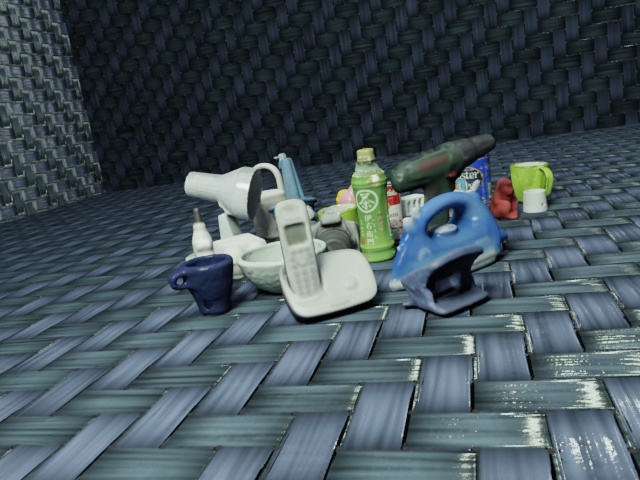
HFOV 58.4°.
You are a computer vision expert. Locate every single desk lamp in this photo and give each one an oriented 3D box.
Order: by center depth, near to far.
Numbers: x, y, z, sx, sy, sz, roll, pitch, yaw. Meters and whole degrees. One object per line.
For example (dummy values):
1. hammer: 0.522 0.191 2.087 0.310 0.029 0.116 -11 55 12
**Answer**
1. desk lamp: -0.225 -0.060 1.335 0.203 0.214 0.118 -6 13 12

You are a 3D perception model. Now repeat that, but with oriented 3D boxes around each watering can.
1. watering can: -0.136 -0.105 1.514 0.101 0.194 0.173 -9 13 -1

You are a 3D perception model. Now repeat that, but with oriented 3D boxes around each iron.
1. iron: 0.210 -0.014 1.002 0.259 0.141 0.118 -18 16 -34

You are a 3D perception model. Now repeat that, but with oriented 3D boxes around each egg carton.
1. egg carton: -0.168 0.033 1.218 0.107 0.069 0.150 -15 14 -24

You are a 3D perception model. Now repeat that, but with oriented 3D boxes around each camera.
1. camera: 0.011 0.004 1.150 0.143 0.101 0.137 -8 13 3

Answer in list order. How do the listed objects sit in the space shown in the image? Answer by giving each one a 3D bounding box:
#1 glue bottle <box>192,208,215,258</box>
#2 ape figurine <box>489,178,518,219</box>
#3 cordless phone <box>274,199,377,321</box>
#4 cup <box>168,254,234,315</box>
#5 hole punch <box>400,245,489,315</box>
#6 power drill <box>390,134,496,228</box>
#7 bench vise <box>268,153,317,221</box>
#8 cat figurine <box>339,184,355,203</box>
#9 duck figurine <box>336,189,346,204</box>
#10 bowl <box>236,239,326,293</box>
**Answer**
1. glue bottle: -0.209 0.026 1.042 0.037 0.173 0.078 -13 14 -16
2. ape figurine: 0.429 -0.099 1.331 0.078 0.092 0.075 -18 16 -35
3. cordless phone: 0.004 0.022 0.888 0.148 0.185 0.094 -13 14 -19
4. cup: -0.194 0.082 0.963 0.118 0.095 0.091 -20 17 -41
5. hole punch: 0.179 0.052 0.849 0.109 0.091 0.100 -17 15 -30
6. power drill: 0.264 -0.101 1.190 0.230 0.208 0.075 -11 13 -8
7. bench vise: -0.048 -0.097 1.360 0.122 0.220 0.206 -18 16 -33
8. cat figurine: 0.079 -0.081 1.434 0.067 0.118 0.128 -7 13 8
9. duck figurine: 0.074 -0.095 1.569 0.078 0.086 0.104 -14 14 -19
10. bowl: -0.065 0.053 1.049 0.167 0.075 0.167 -8 13 2
